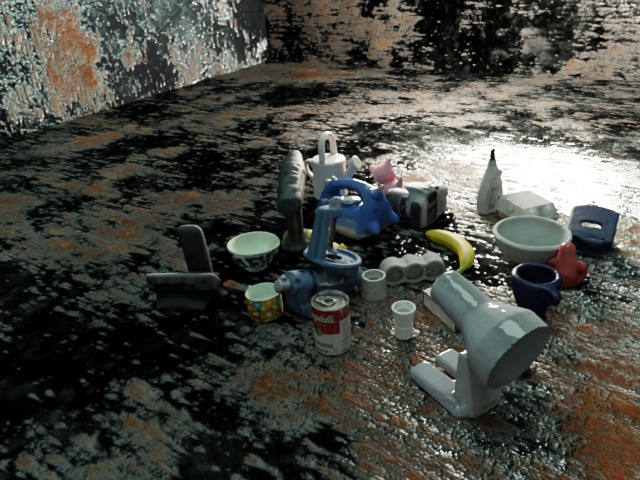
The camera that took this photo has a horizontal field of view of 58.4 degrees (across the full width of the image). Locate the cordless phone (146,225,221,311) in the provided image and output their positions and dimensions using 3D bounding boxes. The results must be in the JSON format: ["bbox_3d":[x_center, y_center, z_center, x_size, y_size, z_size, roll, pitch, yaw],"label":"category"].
[{"bbox_3d":[-0.291,0.049,1.191,0.147,0.185,0.094,-2,27,4],"label":"cordless phone"}]

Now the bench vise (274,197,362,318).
[{"bbox_3d":[0.005,0.036,1.135,0.121,0.220,0.208,12,32,29],"label":"bench vise"}]

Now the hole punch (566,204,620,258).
[{"bbox_3d":[0.616,-0.021,1.298,0.108,0.091,0.101,12,31,28],"label":"hole punch"}]

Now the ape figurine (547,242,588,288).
[{"bbox_3d":[0.509,0.047,1.181,0.077,0.092,0.076,17,34,35],"label":"ape figurine"}]

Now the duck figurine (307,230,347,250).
[{"bbox_3d":[0.012,0.005,1.341,0.104,0.086,0.078,10,31,26],"label":"duck figurine"}]

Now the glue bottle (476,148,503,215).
[{"bbox_3d":[0.446,-0.155,1.493,0.078,0.173,0.037,-21,32,-29],"label":"glue bottle"}]

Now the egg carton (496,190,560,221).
[{"bbox_3d":[0.516,-0.072,1.435,0.107,0.069,0.150,-13,29,-17],"label":"egg carton"}]

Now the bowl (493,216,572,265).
[{"bbox_3d":[0.467,0.012,1.274,0.167,0.075,0.167,-3,27,2],"label":"bowl"}]

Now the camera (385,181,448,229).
[{"bbox_3d":[0.249,-0.110,1.514,0.136,0.101,0.143,16,34,34],"label":"camera"}]

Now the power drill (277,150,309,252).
[{"bbox_3d":[-0.063,-0.090,1.401,0.075,0.209,0.229,-3,27,2],"label":"power drill"}]

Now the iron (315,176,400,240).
[{"bbox_3d":[0.075,-0.100,1.475,0.257,0.141,0.119,20,36,39],"label":"iron"}]

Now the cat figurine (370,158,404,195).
[{"bbox_3d":[0.195,-0.170,1.619,0.067,0.118,0.127,-18,30,-24],"label":"cat figurine"}]

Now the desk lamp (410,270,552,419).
[{"bbox_3d":[0.230,0.163,0.862,0.118,0.214,0.202,-19,31,-26],"label":"desk lamp"}]

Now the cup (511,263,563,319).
[{"bbox_3d":[0.409,0.109,1.071,0.092,0.095,0.117,-10,28,-11],"label":"cup"}]

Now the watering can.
[{"bbox_3d":[0.033,-0.217,1.650,0.172,0.194,0.101,-1,27,6],"label":"watering can"}]
